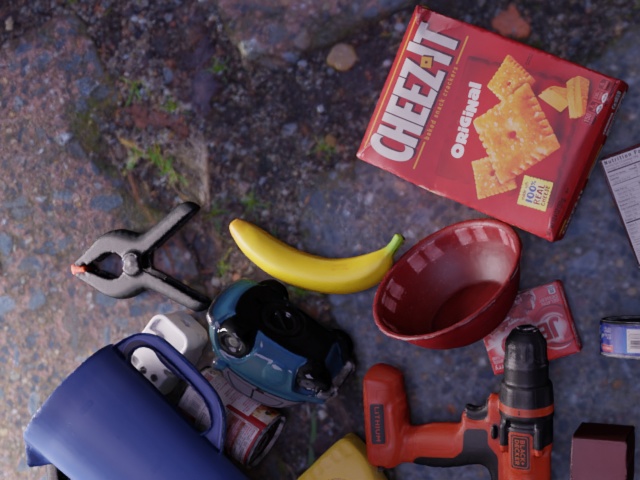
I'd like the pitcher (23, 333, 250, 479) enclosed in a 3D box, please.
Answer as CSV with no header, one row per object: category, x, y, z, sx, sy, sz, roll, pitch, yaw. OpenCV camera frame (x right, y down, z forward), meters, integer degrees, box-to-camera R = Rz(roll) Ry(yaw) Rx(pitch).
pitcher,-0.165,0.222,1.087,0.243,0.144,0.149,40,131,6

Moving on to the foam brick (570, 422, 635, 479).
foam brick,0.268,0.206,1.010,0.051,0.078,0.053,2,93,21

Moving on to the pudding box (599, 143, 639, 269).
pudding box,0.323,-0.040,0.998,0.090,0.039,0.113,-20,84,22

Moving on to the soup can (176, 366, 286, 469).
soup can,-0.097,0.190,1.149,0.102,0.068,0.068,32,103,16

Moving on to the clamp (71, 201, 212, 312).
clamp,-0.196,0.034,1.193,0.172,0.039,0.120,-16,82,24

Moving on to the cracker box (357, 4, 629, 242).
cracker box,0.165,-0.114,1.034,0.214,0.072,0.164,25,100,18

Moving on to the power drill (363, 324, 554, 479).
power drill,0.137,0.167,1.048,0.188,0.057,0.184,3,102,28

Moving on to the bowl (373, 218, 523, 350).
bowl,0.133,0.053,1.034,0.162,0.162,0.055,-26,120,19

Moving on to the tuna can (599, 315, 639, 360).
tuna can,0.302,0.089,0.987,0.086,0.086,0.034,-1,90,20

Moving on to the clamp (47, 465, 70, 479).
clamp,-0.283,0.338,1.241,0.165,0.036,0.210,29,104,16

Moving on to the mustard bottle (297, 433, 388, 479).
mustard bottle,0.062,0.300,1.102,0.192,0.058,0.096,47,106,11

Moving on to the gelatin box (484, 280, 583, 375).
gelatin box,0.205,0.086,1.052,0.089,0.030,0.073,-18,87,20

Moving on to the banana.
banana,-0.006,0.020,1.124,0.198,0.037,0.069,5,86,20
